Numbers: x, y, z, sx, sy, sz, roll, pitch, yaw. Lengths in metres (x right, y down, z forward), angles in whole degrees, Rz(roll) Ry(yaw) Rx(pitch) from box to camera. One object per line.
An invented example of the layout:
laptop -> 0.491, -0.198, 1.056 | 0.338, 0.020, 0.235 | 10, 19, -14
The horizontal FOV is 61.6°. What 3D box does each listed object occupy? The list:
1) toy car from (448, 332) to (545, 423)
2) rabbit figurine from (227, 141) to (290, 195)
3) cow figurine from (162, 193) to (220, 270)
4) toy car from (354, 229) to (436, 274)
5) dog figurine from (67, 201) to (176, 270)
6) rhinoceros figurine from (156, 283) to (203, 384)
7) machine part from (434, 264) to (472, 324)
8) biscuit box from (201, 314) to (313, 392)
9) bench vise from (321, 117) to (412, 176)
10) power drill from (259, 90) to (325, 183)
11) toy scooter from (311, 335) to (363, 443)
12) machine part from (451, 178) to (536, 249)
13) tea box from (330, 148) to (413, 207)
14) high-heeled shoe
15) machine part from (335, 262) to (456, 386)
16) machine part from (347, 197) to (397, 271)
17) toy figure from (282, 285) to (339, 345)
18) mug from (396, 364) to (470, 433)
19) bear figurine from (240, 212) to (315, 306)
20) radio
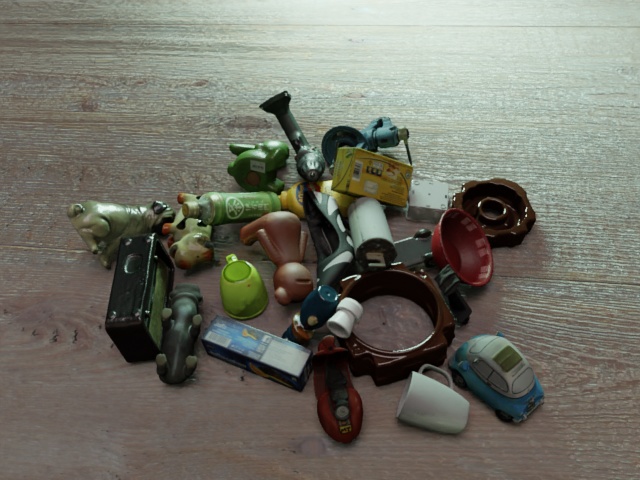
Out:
toy car -> 0.299, 0.219, 0.902 | 0.109, 0.102, 0.162 | -31, 52, -19
rabbit figurine -> -0.139, -0.182, 1.293 | 0.159, 0.121, 0.170 | 5, 32, 18
cow figurine -> -0.269, -0.015, 1.160 | 0.127, 0.085, 0.195 | 1, 47, 10
toy car -> 0.168, 0.035, 1.101 | 0.202, 0.056, 0.073 | -16, 56, -8
dog figurine -> -0.419, -0.053, 1.149 | 0.190, 0.172, 0.121 | -35, 66, -15
rhinoceros figurine -> -0.252, 0.167, 0.987 | 0.073, 0.112, 0.190 | 4, 62, -7
machine part -> 0.245, 0.101, 0.985 | 0.039, 0.138, 0.084 | -24, 51, 9
biscuit box -> -0.113, 0.203, 0.972 | 0.203, 0.062, 0.059 | 17, 53, 18
bench vise -> 0.091, -0.210, 1.261 | 0.224, 0.128, 0.241 | 7, 32, 20
power drill -> -0.052, -0.231, 1.217 | 0.086, 0.207, 0.232 | -34, 8, 8
toy scooter -> 0.025, 0.233, 0.889 | 0.075, 0.135, 0.184 | -9, 51, -6
machine part -> 0.371, -0.057, 1.163 | 0.179, 0.056, 0.179 | -2, 52, 2
tea box -> 0.114, -0.133, 1.162 | 0.068, 0.169, 0.098 | 11, 88, 54
high-heeled shoe -> -0.002, -0.003, 1.081 | 0.145, 0.086, 0.249 | 36, 39, -9
machine part -> 0.129, 0.148, 0.986 | 0.201, 0.087, 0.202 | -16, 49, -9
machine part -> 0.099, -0.015, 1.056 | 0.079, 0.079, 0.243 | -6, 30, -1
toy figure -> -0.021, 0.146, 0.972 | 0.058, 0.154, 0.064 | 47, 36, 17
mug -> 0.192, 0.266, 0.891 | 0.107, 0.080, 0.109 | 23, 48, 7
bear figurine -> -0.075, 0.047, 1.087 | 0.120, 0.132, 0.196 | -3, 74, -35
radio -> -0.340, 0.104, 1.028 | 0.073, 0.131, 0.230 | -8, 49, 0
